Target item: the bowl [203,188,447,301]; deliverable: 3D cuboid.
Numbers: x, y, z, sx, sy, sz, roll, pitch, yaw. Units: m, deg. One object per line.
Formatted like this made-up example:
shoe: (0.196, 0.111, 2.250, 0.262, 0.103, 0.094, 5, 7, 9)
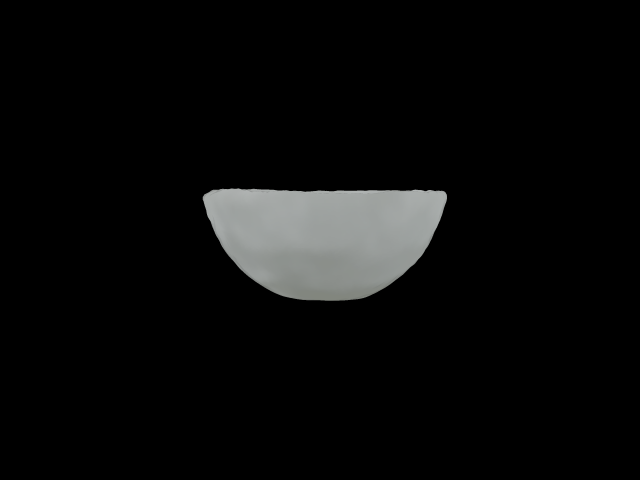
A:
bowl: (0.004, 0.001, 0.400, 0.167, 0.075, 0.167, 0, 5, 0)
